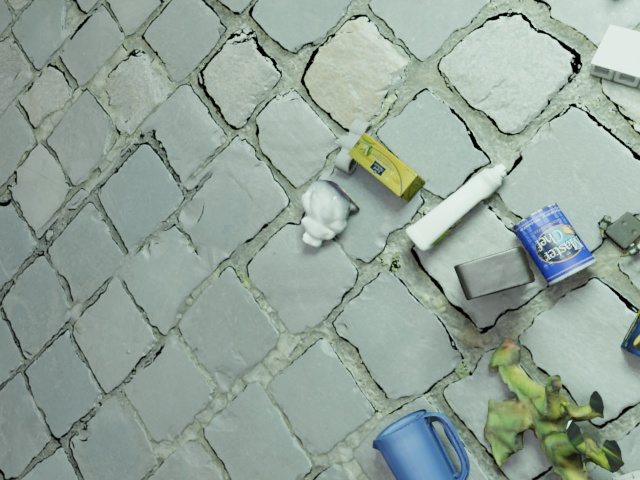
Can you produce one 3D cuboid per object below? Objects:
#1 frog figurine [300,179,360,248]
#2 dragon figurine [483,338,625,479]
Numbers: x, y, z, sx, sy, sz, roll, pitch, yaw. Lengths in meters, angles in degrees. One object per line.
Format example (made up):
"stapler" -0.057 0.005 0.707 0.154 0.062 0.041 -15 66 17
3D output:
"frog figurine" 0.004 -0.063 1.261 0.137 0.122 0.160 42 88 2
"dragon figurine" 0.430 0.394 1.005 0.239 0.122 0.417 -36 55 52
